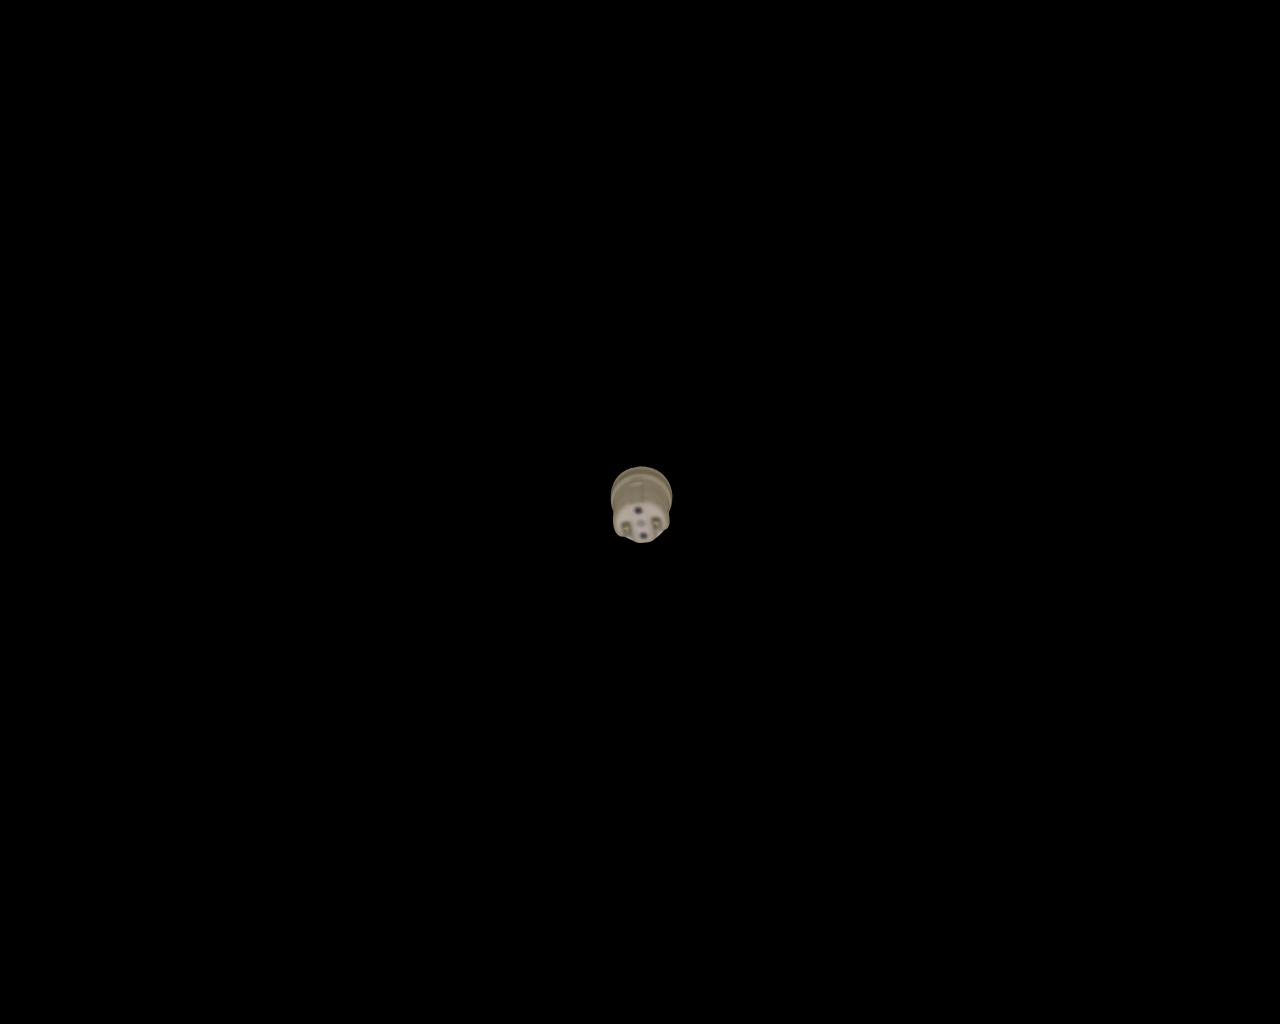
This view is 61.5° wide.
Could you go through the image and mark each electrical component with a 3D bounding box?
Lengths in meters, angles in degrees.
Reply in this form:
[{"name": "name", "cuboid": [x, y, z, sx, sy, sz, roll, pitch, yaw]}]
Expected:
[{"name": "electrical component", "cuboid": [0.001, -0.003, 0.650, 0.040, 0.040, 0.046, 0, 24, 0]}]
